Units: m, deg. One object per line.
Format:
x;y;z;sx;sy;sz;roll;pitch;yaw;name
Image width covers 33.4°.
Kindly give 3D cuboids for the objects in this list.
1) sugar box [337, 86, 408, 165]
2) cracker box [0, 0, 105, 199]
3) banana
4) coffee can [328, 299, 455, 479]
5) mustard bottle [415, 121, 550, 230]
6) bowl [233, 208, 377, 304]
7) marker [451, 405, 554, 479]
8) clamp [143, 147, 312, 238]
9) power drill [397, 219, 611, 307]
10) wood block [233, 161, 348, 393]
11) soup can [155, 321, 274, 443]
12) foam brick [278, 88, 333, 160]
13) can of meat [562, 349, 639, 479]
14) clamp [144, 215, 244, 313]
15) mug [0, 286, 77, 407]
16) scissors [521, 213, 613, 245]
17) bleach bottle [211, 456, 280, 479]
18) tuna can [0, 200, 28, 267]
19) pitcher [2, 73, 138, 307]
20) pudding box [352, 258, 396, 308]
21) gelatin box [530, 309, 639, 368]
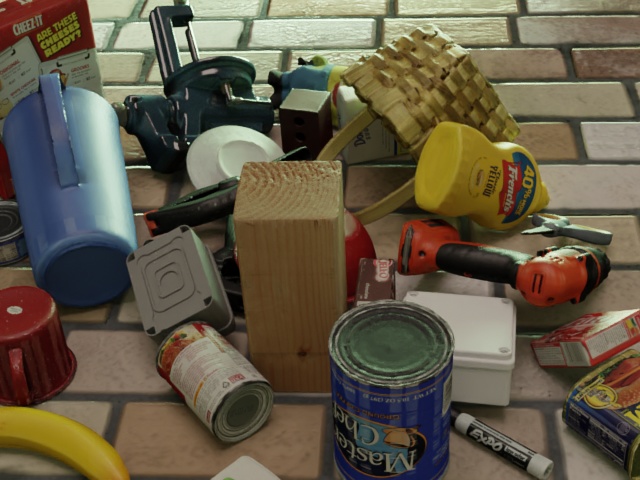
0.110;-0.155;1.311;0.176;0.093;0.048;-10;37;-9;sugar box
-0.345;-0.179;1.275;0.072;0.214;0.164;29;48;35;cracker box
-0.254;0.183;0.951;0.198;0.037;0.069;5;54;11;banana
0.060;0.136;0.900;0.103;0.140;0.103;-2;38;1;coffee can
0.187;-0.061;1.159;0.191;0.096;0.058;13;3;-43;mustard bottle
-0.007;0.001;1.117;0.162;0.055;0.162;9;29;-5;bowl
0.149;0.175;0.942;0.121;0.020;0.020;27;47;33;marker
-0.089;-0.053;1.170;0.210;0.036;0.164;-19;13;3;clamp
0.187;0.020;1.078;0.188;0.057;0.184;10;8;30;power drill
-0.022;0.037;0.980;0.091;0.206;0.090;0;38;4;wood block
-0.096;0.129;0.979;0.068;0.068;0.102;-26;44;-27;soup can
-0.016;-0.140;1.313;0.053;0.078;0.051;8;40;17;foam brick
0.276;0.150;0.935;0.102;0.057;0.084;-24;40;-26;can of meat
-0.098;0.022;1.143;0.120;0.039;0.172;-34;48;-27;clamp
-0.284;0.105;1.013;0.093;0.081;0.117;-8;38;-6;mug
0.255;-0.006;1.093;0.096;0.016;0.201;15;10;10;scissors
-0.121;0.271;0.805;0.250;0.068;0.103;-33;47;-30;bleach bottle
-0.361;-0.009;1.205;0.086;0.034;0.086;-2;38;1;tuna can
-0.268;-0.054;1.153;0.145;0.149;0.243;-42;44;20;pitcher
0.052;0.085;1.008;0.039;0.090;0.113;2;39;9;pudding box
0.251;0.092;0.996;0.073;0.030;0.089;-23;2;-21;gelatin box
